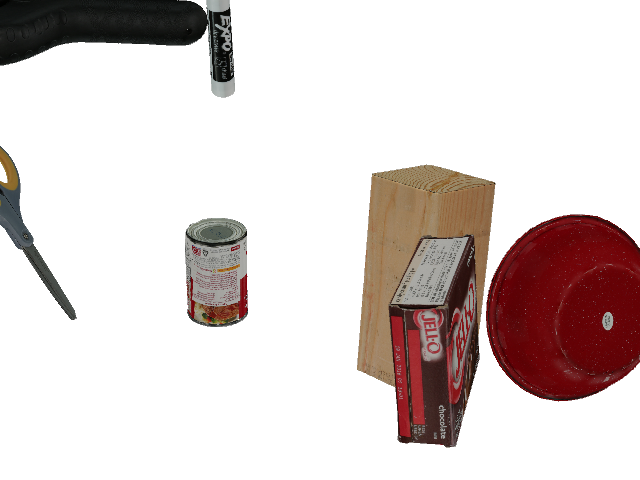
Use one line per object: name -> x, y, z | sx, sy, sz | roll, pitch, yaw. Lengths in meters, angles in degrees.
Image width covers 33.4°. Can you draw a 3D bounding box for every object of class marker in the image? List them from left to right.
marker -> -0.076, -0.161, 0.804 | 0.020, 0.020, 0.121 | 0, -44, -1

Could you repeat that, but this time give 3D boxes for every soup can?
soup can -> -0.114, 0.034, 1.171 | 0.068, 0.102, 0.068 | 1, 25, -1

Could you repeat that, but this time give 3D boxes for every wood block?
wood block -> 0.104, 0.038, 1.063 | 0.090, 0.206, 0.090 | -12, 23, -42

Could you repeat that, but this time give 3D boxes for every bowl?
bowl -> 0.221, 0.061, 0.882 | 0.162, 0.162, 0.055 | 0, 7, -18

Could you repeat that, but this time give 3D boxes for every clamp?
clamp -> -0.163, -0.134, 0.603 | 0.171, 0.039, 0.120 | -11, 32, -28

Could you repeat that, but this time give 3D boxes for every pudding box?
pudding box -> 0.071, 0.056, 0.642 | 0.039, 0.090, 0.113 | 1, 22, 14

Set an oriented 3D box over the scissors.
scissors -> -0.298, -0.019, 1.072 | 0.016, 0.201, 0.096 | -25, 28, 24
